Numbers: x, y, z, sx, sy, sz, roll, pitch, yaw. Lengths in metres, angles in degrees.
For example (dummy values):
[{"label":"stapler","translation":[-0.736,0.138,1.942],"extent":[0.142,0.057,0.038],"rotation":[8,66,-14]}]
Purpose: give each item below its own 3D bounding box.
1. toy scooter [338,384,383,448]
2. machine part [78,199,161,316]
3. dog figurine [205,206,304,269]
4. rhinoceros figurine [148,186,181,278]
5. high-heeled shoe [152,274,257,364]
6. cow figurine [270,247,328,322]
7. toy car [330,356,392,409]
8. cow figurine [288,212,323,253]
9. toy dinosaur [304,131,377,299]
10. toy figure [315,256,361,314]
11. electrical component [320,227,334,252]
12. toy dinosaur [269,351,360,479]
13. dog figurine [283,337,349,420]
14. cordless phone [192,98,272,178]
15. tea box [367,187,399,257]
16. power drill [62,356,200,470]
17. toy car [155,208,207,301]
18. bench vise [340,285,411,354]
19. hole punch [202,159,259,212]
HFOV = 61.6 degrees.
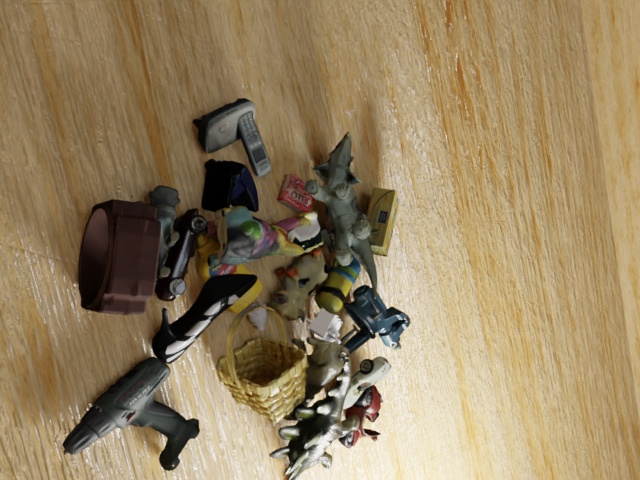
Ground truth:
[{"label":"toy scooter","translation":[0.125,0.477,1.451],"extent":[0.135,0.075,0.184],"rotation":[35,70,-33]},{"label":"machine part","translation":[-0.369,0.032,0.972],"extent":[0.087,0.201,0.201],"rotation":[11,81,-37]},{"label":"dog figurine","translation":[-0.124,-0.009,1.139],"extent":[0.219,0.191,0.108],"rotation":[-5,76,-31]},{"label":"rhinoceros figurine","translation":[-0.323,-0.014,1.075],"extent":[0.073,0.112,0.190],"rotation":[13,91,-19]},{"label":"high-heeled shoe","translation":[-0.236,0.167,1.136],"extent":[0.249,0.086,0.145],"rotation":[-19,127,-30]},{"label":"cow figurine","translation":[-0.052,0.115,1.317],"extent":[0.195,0.086,0.127],"rotation":[-43,113,-38]},{"label":"toy car","translation":[0.097,0.373,1.389],"extent":[0.202,0.056,0.073],"rotation":[-43,145,7]},{"label":"cow figurine","translation":[-0.075,-0.005,1.301],"extent":[0.167,0.068,0.098],"rotation":[-21,98,-23]},{"label":"toy dinosaur","translation":[0.070,-0.058,1.345],"extent":[0.192,0.131,0.404],"rotation":[-22,96,-71]},{"label":"toy figure","translation":[0.050,0.104,1.387],"extent":[0.082,0.089,0.180],"rotation":[30,78,9]},{"label":"electrical component","translation":[-0.003,-0.004,1.380],"extent":[0.063,0.021,0.094],"rotation":[-23,103,-3]},{"label":"toy dinosaur","translation":[-0.001,0.427,1.231],"extent":[0.198,0.105,0.470],"rotation":[-6,122,-53]},{"label":"dog figurine","translation":[-0.013,0.340,1.285],"extent":[0.121,0.172,0.190],"rotation":[25,65,-25]},{"label":"cordless phone","translation":[-0.191,-0.213,1.215],"extent":[0.146,0.089,0.184],"rotation":[-38,116,-35]},{"label":"tea box","translation":[0.168,-0.049,1.491],"extent":[0.098,0.068,0.169],"rotation":[55,49,-66]},{"label":"power drill","translation":[-0.353,0.364,1.059],"extent":[0.207,0.086,0.232],"rotation":[48,57,-19]},{"label":"toy car","translation":[-0.288,0.031,1.116],"extent":[0.053,0.089,0.202],"rotation":[27,70,-34]},{"label":"bench vise","translation":[0.116,0.246,1.434],"extent":[0.240,0.129,0.223],"rotation":[-38,123,-13]},{"label":"hole punch","translation":[-0.193,-0.116,1.180],"extent":[0.092,0.142,0.115],"rotation":[1,101,-38]}]
